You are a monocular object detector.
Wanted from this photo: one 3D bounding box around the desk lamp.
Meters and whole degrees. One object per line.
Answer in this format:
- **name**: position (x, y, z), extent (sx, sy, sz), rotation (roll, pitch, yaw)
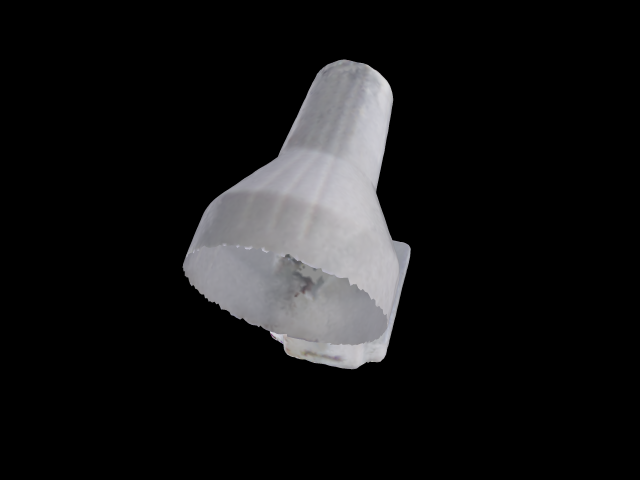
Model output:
- **desk lamp**: position (0.004, 0.001, 0.400), extent (0.117, 0.214, 0.203), rotation (11, 47, 11)
